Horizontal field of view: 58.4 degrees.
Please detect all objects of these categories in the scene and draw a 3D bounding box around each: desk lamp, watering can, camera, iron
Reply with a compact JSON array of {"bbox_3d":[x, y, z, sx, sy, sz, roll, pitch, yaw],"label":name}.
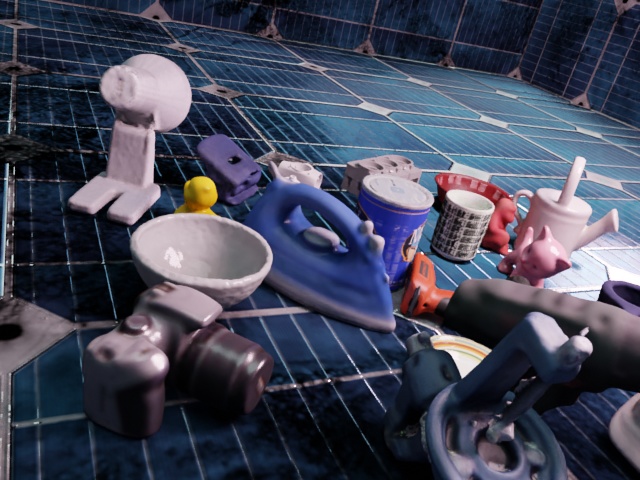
[{"bbox_3d":[-0.277,-0.162,0.853,0.118,0.213,0.203,13,27,-2],"label":"desk lamp"},{"bbox_3d":[0.432,-0.052,1.012,0.173,0.194,0.101,15,27,1],"label":"watering can"},{"bbox_3d":[-0.120,0.109,0.529,0.136,0.101,0.143,21,27,14],"label":"camera"},{"bbox_3d":[0.007,0.003,0.754,0.257,0.141,0.119,28,30,25],"label":"iron"}]

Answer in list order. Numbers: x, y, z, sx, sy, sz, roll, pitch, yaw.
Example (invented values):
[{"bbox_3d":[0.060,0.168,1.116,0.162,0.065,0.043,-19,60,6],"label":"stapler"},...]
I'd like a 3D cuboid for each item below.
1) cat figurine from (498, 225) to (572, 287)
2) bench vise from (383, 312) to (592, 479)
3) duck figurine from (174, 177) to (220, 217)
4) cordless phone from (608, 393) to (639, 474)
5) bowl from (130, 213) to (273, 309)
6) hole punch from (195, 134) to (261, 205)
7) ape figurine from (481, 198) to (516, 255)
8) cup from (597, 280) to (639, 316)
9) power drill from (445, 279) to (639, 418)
[{"bbox_3d":[0.339,0.027,0.898,0.067,0.118,0.127,12,27,-5],"label":"cat figurine"},{"bbox_3d":[0.123,0.133,0.471,0.122,0.220,0.206,-8,34,-37],"label":"bench vise"},{"bbox_3d":[-0.171,-0.047,0.824,0.078,0.086,0.104,-5,33,-34],"label":"duck figurine"},{"bbox_3d":[0.388,0.174,0.561,0.094,0.185,0.147,-2,31,-28],"label":"cordless phone"},{"bbox_3d":[-0.144,0.036,0.689,0.167,0.075,0.167,11,27,-6],"label":"bowl"},{"bbox_3d":[-0.154,-0.123,0.974,0.101,0.091,0.109,19,27,11],"label":"hole punch"},{"bbox_3d":[0.322,-0.030,1.029,0.076,0.092,0.078,28,30,25],"label":"ape figurine"},{"bbox_3d":[0.410,0.119,0.779,0.091,0.095,0.118,28,30,25],"label":"cup"},{"bbox_3d":[0.209,0.139,0.513,0.229,0.208,0.076,27,30,25],"label":"power drill"}]
